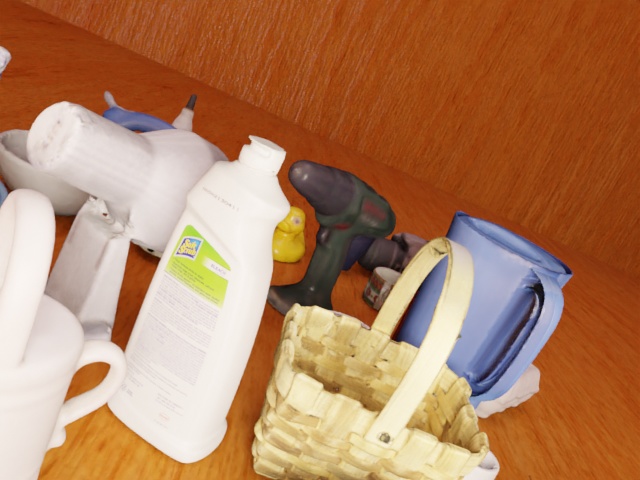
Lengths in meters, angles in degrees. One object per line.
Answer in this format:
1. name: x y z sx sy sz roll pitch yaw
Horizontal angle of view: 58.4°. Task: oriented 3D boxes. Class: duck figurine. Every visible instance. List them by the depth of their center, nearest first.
1. duck figurine: -0.051 -0.016 0.967 0.077 0.086 0.105 30 17 16

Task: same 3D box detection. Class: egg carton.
1. egg carton: 0.234 0.186 0.789 0.107 0.069 0.151 37 20 35

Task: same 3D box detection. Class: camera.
1. camera: 0.145 0.027 1.094 0.137 0.101 0.143 21 17 -12

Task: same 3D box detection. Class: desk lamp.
1. desk lamp: -0.196 -0.011 0.512 0.117 0.213 0.204 34 18 28

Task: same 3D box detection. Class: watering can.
1. watering can: -0.197 0.062 0.323 0.100 0.194 0.173 35 19 31

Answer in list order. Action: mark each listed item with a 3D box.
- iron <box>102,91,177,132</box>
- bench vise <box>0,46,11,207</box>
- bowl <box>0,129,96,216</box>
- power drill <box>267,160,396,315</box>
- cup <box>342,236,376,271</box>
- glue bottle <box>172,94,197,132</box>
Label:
1. iron: -0.251 -0.122 0.905 0.258 0.141 0.118 23 16 -7
2. bench vise: -0.359 -0.082 0.483 0.208 0.220 0.121 15 19 -30
3. bowl: -0.343 -0.078 0.754 0.167 0.075 0.167 23 16 -7
4. power drill: 0.007 0.003 0.777 0.075 0.208 0.230 36 20 33
5. cup: 0.038 -0.001 1.033 0.117 0.095 0.092 36 19 33
6. glue bottle: -0.253 -0.178 1.018 0.037 0.173 0.078 24 16 -3
